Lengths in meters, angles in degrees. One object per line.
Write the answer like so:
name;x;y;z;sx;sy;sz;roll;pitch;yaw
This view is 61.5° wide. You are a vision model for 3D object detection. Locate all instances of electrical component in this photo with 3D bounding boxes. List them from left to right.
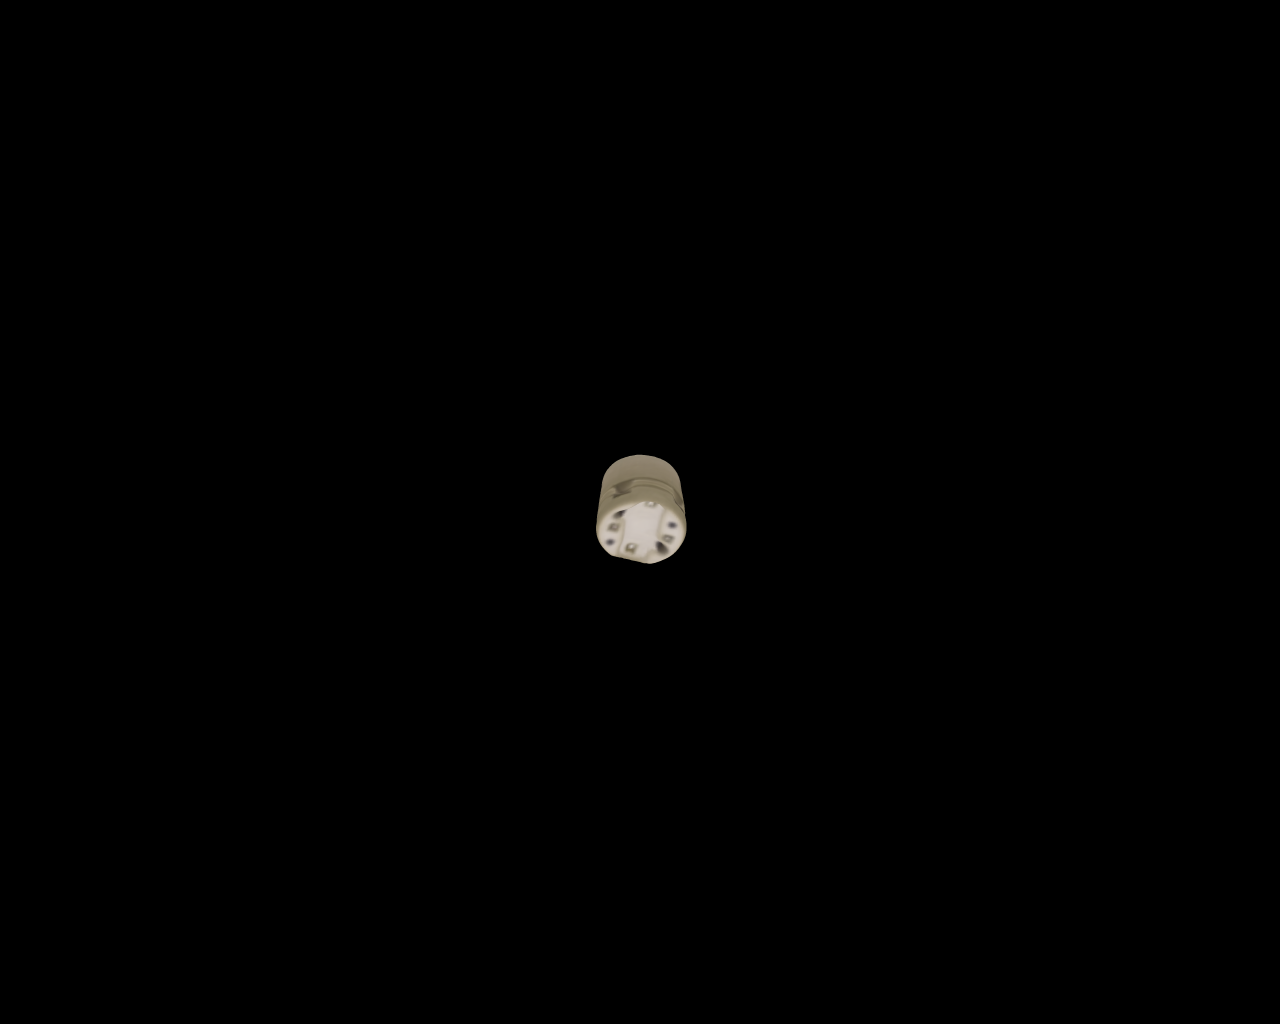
electrical component;0.001;-0.003;0.650;0.055;0.055;0.047;0;43;0
